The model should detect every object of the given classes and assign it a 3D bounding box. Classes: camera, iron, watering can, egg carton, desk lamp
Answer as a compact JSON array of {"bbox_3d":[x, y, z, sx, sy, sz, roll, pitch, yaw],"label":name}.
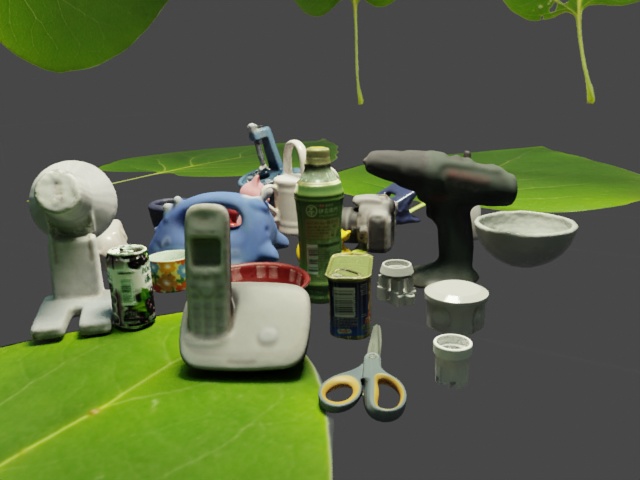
[{"bbox_3d":[0.078,-0.042,1.110,0.136,0.101,0.143,2,16,12],"label":"camera"},{"bbox_3d":[-0.189,-0.020,0.982,0.258,0.141,0.119,1,16,8],"label":"iron"},{"bbox_3d":[-0.042,-0.115,1.210,0.100,0.194,0.173,12,21,40],"label":"watering can"},{"bbox_3d":[-0.404,0.009,1.034,0.107,0.069,0.150,-7,16,-17],"label":"egg carton"},{"bbox_3d":[-0.341,0.000,0.795,0.118,0.214,0.202,-6,16,-16],"label":"desk lamp"}]

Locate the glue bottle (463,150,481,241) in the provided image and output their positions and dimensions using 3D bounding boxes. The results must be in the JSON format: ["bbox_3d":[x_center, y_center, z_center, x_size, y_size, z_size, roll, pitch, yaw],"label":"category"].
[{"bbox_3d":[0.285,-0.089,1.123,0.037,0.173,0.078,-7,17,-19],"label":"glue bottle"}]

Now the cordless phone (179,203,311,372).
[{"bbox_3d":[-0.085,0.052,0.638,0.147,0.185,0.094,-1,16,2],"label":"cordless phone"}]

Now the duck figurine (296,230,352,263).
[{"bbox_3d":[0.009,0.004,0.983,0.104,0.086,0.078,4,17,21],"label":"duck figurine"}]

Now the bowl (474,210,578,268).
[{"bbox_3d":[0.345,0.003,0.971,0.167,0.075,0.167,-1,16,1],"label":"bowl"}]

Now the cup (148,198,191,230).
[{"bbox_3d":[-0.270,-0.028,1.105,0.117,0.095,0.092,8,18,31],"label":"cup"}]

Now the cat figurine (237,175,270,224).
[{"bbox_3d":[-0.147,-0.081,1.241,0.067,0.118,0.128,0,16,7],"label":"cat figurine"}]

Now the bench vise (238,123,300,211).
[{"bbox_3d":[-0.118,-0.175,1.383,0.121,0.220,0.208,8,18,30],"label":"bench vise"}]

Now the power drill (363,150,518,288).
[{"bbox_3d":[0.181,-0.035,0.877,0.229,0.208,0.075,-2,16,-1],"label":"power drill"}]

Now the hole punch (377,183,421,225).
[{"bbox_3d":[0.162,-0.082,1.263,0.101,0.091,0.108,-8,17,-21],"label":"hole punch"}]

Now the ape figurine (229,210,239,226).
[{"bbox_3d":[-0.183,-0.040,1.147,0.076,0.092,0.078,0,16,6],"label":"ape figurine"}]
